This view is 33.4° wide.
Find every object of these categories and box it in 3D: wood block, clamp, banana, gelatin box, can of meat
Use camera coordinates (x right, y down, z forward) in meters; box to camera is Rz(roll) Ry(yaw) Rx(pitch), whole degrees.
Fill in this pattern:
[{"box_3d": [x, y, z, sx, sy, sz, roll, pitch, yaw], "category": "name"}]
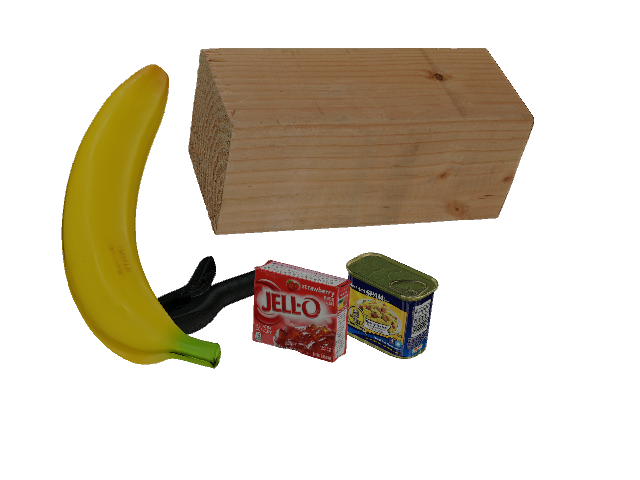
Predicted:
[{"box_3d": [0.024, -0.070, 0.720, 0.205, 0.090, 0.091, -4, 44, -19], "category": "wood block"}, {"box_3d": [-0.122, 0.063, 1.157, 0.120, 0.039, 0.171, -5, 25, 34], "category": "clamp"}, {"box_3d": [-0.101, -0.011, 0.556, 0.069, 0.198, 0.037, -8, -33, -10], "category": "banana"}, {"box_3d": [-0.019, 0.064, 0.970, 0.089, 0.073, 0.030, 13, 20, 27], "category": "gelatin box"}, {"box_3d": [0.075, 0.073, 1.175, 0.102, 0.084, 0.057, 24, 33, 33], "category": "can of meat"}]
